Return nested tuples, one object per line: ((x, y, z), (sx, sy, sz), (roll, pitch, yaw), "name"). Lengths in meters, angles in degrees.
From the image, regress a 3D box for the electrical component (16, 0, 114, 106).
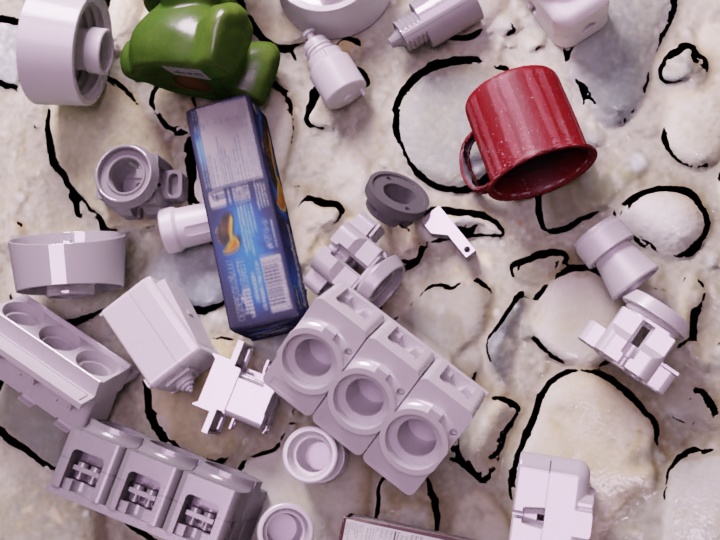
((-0.254, -0.197, 0.956), (0.060, 0.108, 0.108), (8, 80, 5), "electrical component")

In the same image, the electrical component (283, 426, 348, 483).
((-0.035, 0.150, 0.872), (0.045, 0.055, 0.045), (-2, 79, 10), "electrical component")

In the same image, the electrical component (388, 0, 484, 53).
((0.062, -0.217, 0.933), (0.081, 0.043, 0.043), (-30, 75, 3), "electrical component")

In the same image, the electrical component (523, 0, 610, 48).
((0.168, -0.245, 0.912), (0.054, 0.059, 0.095), (-33, 75, 3), "electrical component")

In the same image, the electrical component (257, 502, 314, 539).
((-0.062, 0.207, 0.860), (0.044, 0.065, 0.044), (1, 81, -9), "electrical component")

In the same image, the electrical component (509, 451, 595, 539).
((0.148, 0.192, 0.832), (0.059, 0.053, 0.095), (7, 80, 12), "electrical component")

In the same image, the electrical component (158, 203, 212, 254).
((-0.149, -0.038, 0.939), (0.046, 0.040, 0.040), (-12, 77, 2), "electrical component")

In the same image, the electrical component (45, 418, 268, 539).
((-0.160, 0.175, 0.872), (0.150, 0.089, 0.061), (18, 83, 13), "electrical component")

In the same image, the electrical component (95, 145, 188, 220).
((-0.198, -0.077, 0.945), (0.078, 0.057, 0.058), (-2, 79, 10), "electrical component")

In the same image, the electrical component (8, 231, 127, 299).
((-0.250, -0.009, 0.923), (0.099, 0.099, 0.064), (-6, 84, 9), "electrical component")

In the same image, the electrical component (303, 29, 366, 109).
((-0.027, -0.178, 0.943), (0.040, 0.040, 0.078), (-31, 75, 3), "electrical component")

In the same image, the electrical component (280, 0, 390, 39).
((-0.027, -0.266, 0.950), (0.108, 0.060, 0.108), (-2, 78, 10), "electrical component")

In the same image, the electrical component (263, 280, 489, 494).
((0.010, 0.093, 0.846), (0.150, 0.062, 0.089), (37, 112, 7), "electrical component")

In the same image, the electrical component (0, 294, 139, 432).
((-0.264, 0.081, 0.919), (0.121, 0.079, 0.063), (31, 115, 14), "electrical component")

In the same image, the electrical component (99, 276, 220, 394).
((-0.161, 0.059, 0.909), (0.061, 0.061, 0.096), (-38, 75, 1), "electrical component")

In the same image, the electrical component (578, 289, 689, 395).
((0.221, 0.053, 0.845), (0.078, 0.058, 0.057), (35, 90, 15), "electrical component")

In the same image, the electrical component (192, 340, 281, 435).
((-0.098, 0.103, 0.900), (0.064, 0.042, 0.081), (21, 84, 12), "electrical component")

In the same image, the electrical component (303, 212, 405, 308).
((0.000, 0.000, 0.895), (0.057, 0.058, 0.078), (40, 88, 18), "electrical component")

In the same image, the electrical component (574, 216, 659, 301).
((0.206, -0.010, 0.866), (0.045, 0.045, 0.055), (-36, 75, 2), "electrical component")
